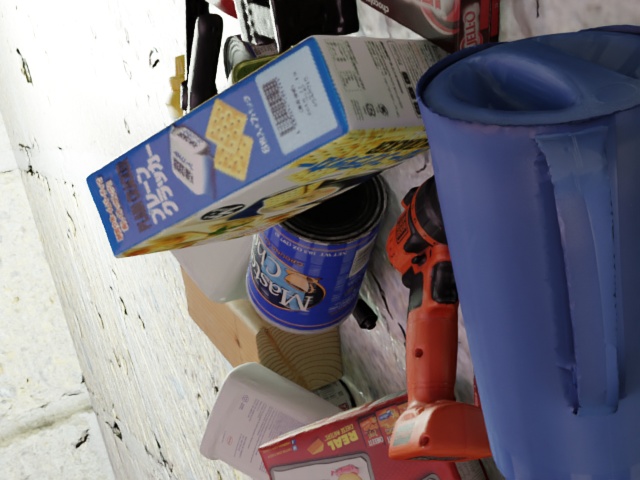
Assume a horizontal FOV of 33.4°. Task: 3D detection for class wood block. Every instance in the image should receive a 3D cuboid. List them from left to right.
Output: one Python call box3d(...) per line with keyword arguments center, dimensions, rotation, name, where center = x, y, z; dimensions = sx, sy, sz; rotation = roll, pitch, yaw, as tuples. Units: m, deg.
box3d(center=(-0.067, 0.076, 1.127), dimensions=(0.206, 0.090, 0.091), rotation=(39, 142, 53), name="wood block")

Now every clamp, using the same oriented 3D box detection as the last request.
box3d(center=(-0.117, -0.143, 1.041), dimensions=(0.164, 0.036, 0.210), rotation=(-119, 31, -69), name="clamp")

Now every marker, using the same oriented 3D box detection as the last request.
box3d(center=(0.018, 0.037, 0.985), dimensions=(0.121, 0.020, 0.020), rotation=(55, 154, 36), name="marker")

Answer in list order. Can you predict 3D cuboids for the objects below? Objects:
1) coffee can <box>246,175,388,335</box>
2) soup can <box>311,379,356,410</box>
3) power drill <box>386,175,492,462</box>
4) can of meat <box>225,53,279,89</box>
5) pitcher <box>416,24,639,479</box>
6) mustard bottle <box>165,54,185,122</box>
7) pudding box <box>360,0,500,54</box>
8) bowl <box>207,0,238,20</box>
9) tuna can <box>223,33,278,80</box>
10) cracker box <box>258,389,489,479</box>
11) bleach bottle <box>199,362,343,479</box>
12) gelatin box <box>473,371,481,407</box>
box3d(center=(-0.006, 0.001, 0.900), dimensions=(0.103, 0.102, 0.140), rotation=(59, 155, 28), name="coffee can")
box3d(center=(-0.019, 0.185, 1.085), dimensions=(0.069, 0.102, 0.068), rotation=(50, 150, 43), name="soup can")
box3d(center=(0.084, 0.049, 0.702), dimensions=(0.184, 0.057, 0.187), rotation=(115, 158, -73), name="power drill")
box3d(center=(-0.034, -0.111, 0.878), dimensions=(0.057, 0.102, 0.084), rotation=(66, 156, 16), name="can of meat")
box3d(center=(0.130, 0.023, 0.552), dimensions=(0.145, 0.149, 0.243), rotation=(20, 130, 46), name="pitcher")
box3d(center=(-0.129, -0.107, 1.165), dimensions=(0.096, 0.058, 0.191), rotation=(-149, 45, -64), name="mustard bottle")
box3d(center=(0.067, -0.177, 0.665), dimensions=(0.114, 0.039, 0.090), rotation=(45, 147, 47), name="pudding box")
box3d(center=(-0.076, -0.254, 0.923), dimensions=(0.162, 0.055, 0.162), rotation=(51, 151, 42), name="bowl")
box3d(center=(-0.058, -0.152, 0.990), dimensions=(0.086, 0.033, 0.086), rotation=(50, 151, 41), name="tuna can")
box3d(center=(0.065, 0.238, 0.867), dimensions=(0.164, 0.072, 0.214), rotation=(-25, 83, 27), name="cracker box")
box3d(center=(0.015, 0.209, 0.963), dimensions=(0.251, 0.068, 0.103), rotation=(27, 107, 23), name="bleach bottle")
box3d(center=(0.137, 0.099, 0.738), dimensions=(0.073, 0.030, 0.089), rotation=(41, 144, 51), name="gelatin box")
